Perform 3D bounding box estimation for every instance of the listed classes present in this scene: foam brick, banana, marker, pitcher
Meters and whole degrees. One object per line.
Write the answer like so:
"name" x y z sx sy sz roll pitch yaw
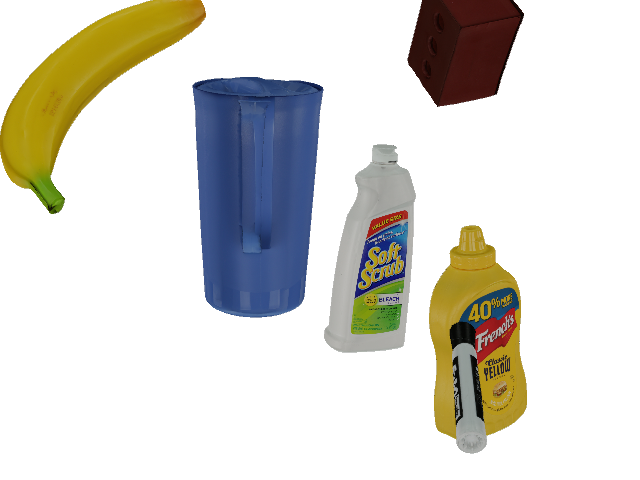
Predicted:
"foam brick" 0.100 -0.142 0.754 0.051 0.053 0.078 -16 -34 -20
"banana" -0.143 -0.095 0.662 0.069 0.197 0.037 26 -35 3
"marker" 0.098 0.094 0.715 0.020 0.020 0.121 0 32 4
"pitcher" -0.067 -0.045 1.109 0.145 0.243 0.148 16 21 41

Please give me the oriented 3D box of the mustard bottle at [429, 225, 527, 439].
"mustard bottle" 0.143 0.080 0.978 0.096 0.191 0.058 -16 19 -32

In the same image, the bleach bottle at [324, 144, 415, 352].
"bleach bottle" 0.063 0.008 1.307 0.102 0.251 0.068 -2 16 -19
